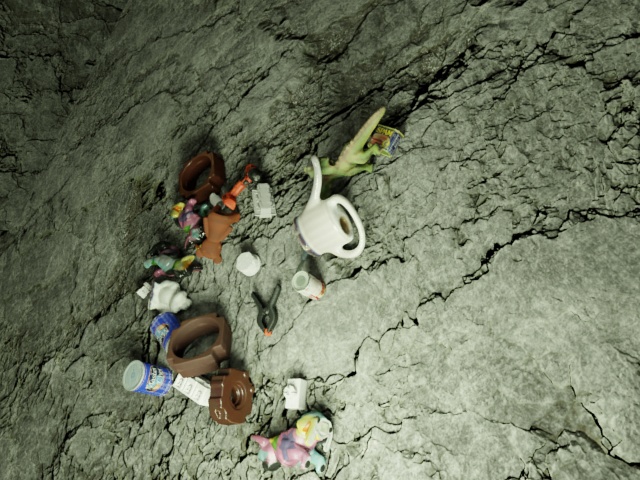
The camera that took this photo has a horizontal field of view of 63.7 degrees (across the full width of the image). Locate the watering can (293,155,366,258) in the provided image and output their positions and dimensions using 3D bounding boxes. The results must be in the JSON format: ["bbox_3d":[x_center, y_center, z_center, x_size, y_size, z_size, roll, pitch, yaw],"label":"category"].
[{"bbox_3d":[0.005,-0.083,1.653,0.222,0.105,0.346,-28,95,29],"label":"watering can"}]

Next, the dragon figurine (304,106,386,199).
[{"bbox_3d":[0.063,-0.265,1.679,0.245,0.401,0.124,-23,63,-25],"label":"dragon figurine"}]

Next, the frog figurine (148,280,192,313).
[{"bbox_3d":[-0.568,0.225,1.985,0.159,0.120,0.140,8,57,-1],"label":"frog figurine"}]
